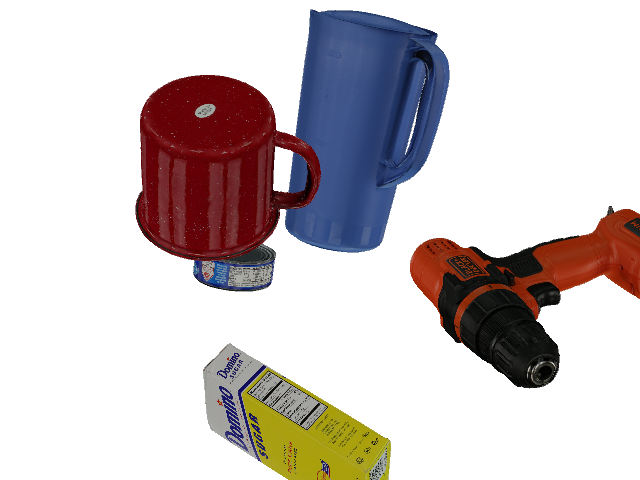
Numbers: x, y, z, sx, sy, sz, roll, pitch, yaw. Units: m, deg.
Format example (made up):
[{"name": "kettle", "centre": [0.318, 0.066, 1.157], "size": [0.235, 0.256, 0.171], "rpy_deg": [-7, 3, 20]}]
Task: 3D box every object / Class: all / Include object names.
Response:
[{"name": "pitcher", "centre": [0.041, -0.112, 1.112], "size": [0.145, 0.243, 0.149], "rpy_deg": [10, 16, -2]}, {"name": "power drill", "centre": [0.179, 0.036, 0.783], "size": [0.187, 0.057, 0.184], "rpy_deg": [-10, 28, -16]}, {"name": "mug", "centre": [-0.058, -0.046, 0.661], "size": [0.117, 0.081, 0.093], "rpy_deg": [8, 44, 2]}, {"name": "sugar box", "centre": [-0.023, 0.171, 0.938], "size": [0.176, 0.093, 0.048], "rpy_deg": [25, 50, 23]}, {"name": "tuna can", "centre": [-0.091, 0.025, 1.127], "size": [0.086, 0.034, 0.086], "rpy_deg": [7, 16, -2]}]
